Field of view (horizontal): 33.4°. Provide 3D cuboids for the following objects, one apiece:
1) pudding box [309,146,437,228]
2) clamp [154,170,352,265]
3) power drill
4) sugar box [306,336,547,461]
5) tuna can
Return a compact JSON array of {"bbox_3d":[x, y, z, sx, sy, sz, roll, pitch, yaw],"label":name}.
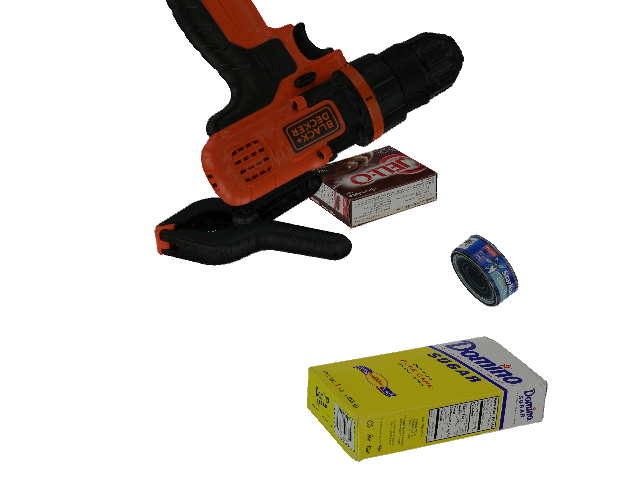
[{"bbox_3d":[0.054,-0.059,1.136,0.113,0.039,0.090,-20,32,-24],"label":"pudding box"},{"bbox_3d":[-0.062,-0.020,0.964,0.171,0.039,0.120,-2,32,-5],"label":"clamp"},{"bbox_3d":[-0.020,-0.139,0.661,0.184,0.187,0.057,-30,6,-15],"label":"power drill"},{"bbox_3d":[0.087,0.126,0.878,0.176,0.048,0.093,-10,25,-23],"label":"sugar box"},{"bbox_3d":[0.196,0.037,1.284,0.033,0.086,0.086,-36,10,-15],"label":"tuna can"}]
